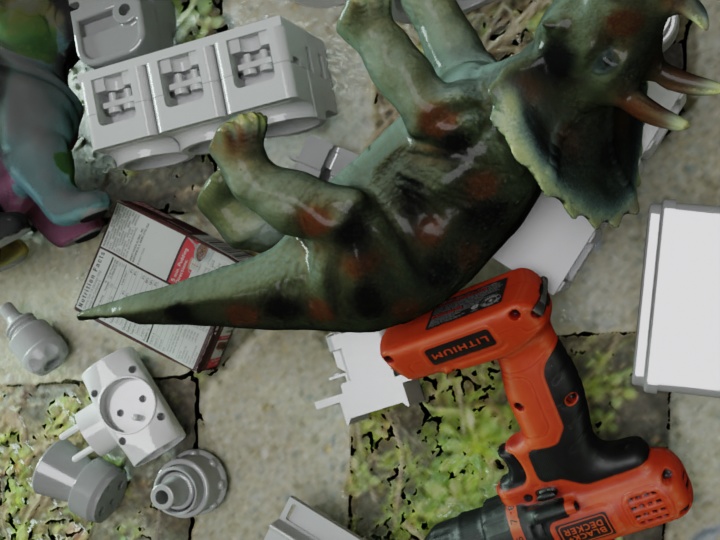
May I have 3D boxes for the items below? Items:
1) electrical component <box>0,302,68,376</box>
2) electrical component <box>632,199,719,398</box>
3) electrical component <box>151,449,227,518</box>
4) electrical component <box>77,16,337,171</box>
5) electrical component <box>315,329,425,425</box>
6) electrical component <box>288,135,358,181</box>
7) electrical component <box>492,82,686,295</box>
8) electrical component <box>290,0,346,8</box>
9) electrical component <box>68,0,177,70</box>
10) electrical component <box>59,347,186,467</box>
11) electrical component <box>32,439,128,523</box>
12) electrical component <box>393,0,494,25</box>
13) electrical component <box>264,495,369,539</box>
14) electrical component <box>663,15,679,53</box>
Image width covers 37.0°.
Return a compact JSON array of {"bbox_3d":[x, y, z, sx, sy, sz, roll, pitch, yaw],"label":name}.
[{"bbox_3d":[-0.252,0.049,0.815,0.061,0.035,0.035,46,102,15],"label":"electrical component"},{"bbox_3d":[0.196,0.016,0.640,0.056,0.109,0.108,6,92,14],"label":"electrical component"},{"bbox_3d":[-0.126,0.155,0.763,0.048,0.062,0.048,0,90,17],"label":"electrical component"},{"bbox_3d":[-0.102,-0.116,0.739,0.150,0.089,0.061,-12,87,17],"label":"electrical component"},{"bbox_3d":[0.009,0.067,0.733,0.081,0.042,0.063,-20,81,16],"label":"electrical component"},{"bbox_3d":[-0.023,-0.056,0.739,0.066,0.048,0.055,24,90,16],"label":"electrical component"},{"bbox_3d":[0.129,-0.071,0.684,0.089,0.062,0.150,33,100,14],"label":"electrical component"},{"bbox_3d":[-0.033,-0.239,0.732,0.108,0.060,0.108,0,90,17],"label":"electrical component"},{"bbox_3d":[-0.170,-0.185,0.771,0.054,0.059,0.095,-15,77,14],"label":"electrical component"},{"bbox_3d":[-0.180,0.109,0.783,0.079,0.044,0.077,-33,81,-4],"label":"electrical component"},{"bbox_3d":[-0.207,0.157,0.797,0.055,0.045,0.045,24,97,15],"label":"electrical component"},{"bbox_3d":[0.056,-0.211,0.684,0.108,0.108,0.060,-23,78,16],"label":"electrical component"},{"bbox_3d":[-0.008,0.214,0.727,0.121,0.063,0.078,28,98,15],"label":"electrical component"},{"bbox_3d":[0.176,-0.156,0.669,0.043,0.062,0.043,0,91,17],"label":"electrical component"}]
